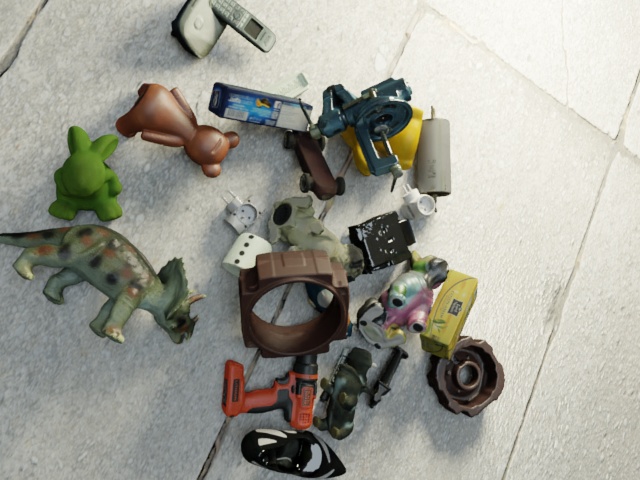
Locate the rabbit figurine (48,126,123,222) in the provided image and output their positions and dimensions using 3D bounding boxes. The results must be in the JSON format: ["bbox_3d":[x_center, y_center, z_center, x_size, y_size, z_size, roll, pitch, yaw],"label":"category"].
[{"bbox_3d":[-0.393,-0.110,0.925,0.121,0.170,0.159,11,82,-19],"label":"rabbit figurine"}]

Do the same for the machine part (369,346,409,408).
[{"bbox_3d":[0.145,0.290,1.143,0.039,0.084,0.139,26,62,16],"label":"machine part"}]

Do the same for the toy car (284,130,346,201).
[{"bbox_3d":[-0.016,-0.155,1.092,0.089,0.053,0.202,-2,47,-25],"label":"toy car"}]

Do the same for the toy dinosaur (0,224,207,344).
[{"bbox_3d":[-0.383,0.049,0.950,0.405,0.131,0.192,40,61,-8],"label":"toy dinosaur"}]

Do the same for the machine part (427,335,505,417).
[{"bbox_3d":[0.327,0.304,1.212,0.179,0.056,0.179,2,84,-19],"label":"machine part"}]

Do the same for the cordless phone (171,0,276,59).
[{"bbox_3d":[-0.190,-0.411,1.074,0.184,0.089,0.146,32,75,-19],"label":"cordless phone"}]

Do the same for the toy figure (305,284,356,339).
[{"bbox_3d":[0.023,0.142,1.116,0.064,0.058,0.154,-27,97,24],"label":"toy figure"}]

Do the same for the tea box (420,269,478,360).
[{"bbox_3d":[0.281,0.162,1.168,0.068,0.098,0.169,21,64,25],"label":"tea box"}]

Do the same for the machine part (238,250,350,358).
[{"bbox_3d":[-0.049,0.123,1.006,0.201,0.087,0.201,-3,124,-9],"label":"machine part"}]

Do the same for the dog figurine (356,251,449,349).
[{"bbox_3d":[0.185,0.116,1.158,0.108,0.191,0.219,48,38,-7],"label":"dog figurine"}]

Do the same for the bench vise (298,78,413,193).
[{"bbox_3d":[0.092,-0.214,1.053,0.224,0.128,0.241,-17,64,-1],"label":"bench vise"}]

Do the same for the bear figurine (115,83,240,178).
[{"bbox_3d":[-0.265,-0.208,1.025,0.195,0.132,0.120,34,75,-33],"label":"bear figurine"}]

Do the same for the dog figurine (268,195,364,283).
[{"bbox_3d":[-0.004,0.000,1.113,0.121,0.172,0.190,-37,143,18],"label":"dog figurine"}]

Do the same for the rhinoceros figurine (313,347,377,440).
[{"bbox_3d":[0.058,0.312,1.090,0.112,0.073,0.190,18,88,-44],"label":"rhinoceros figurine"}]

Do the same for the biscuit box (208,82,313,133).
[{"bbox_3d":[-0.115,-0.260,1.058,0.202,0.063,0.059,2,115,-38],"label":"biscuit box"}]

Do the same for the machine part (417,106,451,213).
[{"bbox_3d":[0.258,-0.184,1.217,0.079,0.079,0.243,3,85,-20],"label":"machine part"}]

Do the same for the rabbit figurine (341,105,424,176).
[{"bbox_3d":[0.123,-0.220,1.169,0.173,0.122,0.162,16,89,-4],"label":"rabbit figurine"}]

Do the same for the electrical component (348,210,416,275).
[{"bbox_3d":[0.140,0.001,1.169,0.134,0.058,0.114,-22,95,-20],"label":"electrical component"}]

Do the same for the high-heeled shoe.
[{"bbox_3d":[-0.037,0.415,1.022,0.249,0.145,0.086,23,79,-15],"label":"high-heeled shoe"}]
